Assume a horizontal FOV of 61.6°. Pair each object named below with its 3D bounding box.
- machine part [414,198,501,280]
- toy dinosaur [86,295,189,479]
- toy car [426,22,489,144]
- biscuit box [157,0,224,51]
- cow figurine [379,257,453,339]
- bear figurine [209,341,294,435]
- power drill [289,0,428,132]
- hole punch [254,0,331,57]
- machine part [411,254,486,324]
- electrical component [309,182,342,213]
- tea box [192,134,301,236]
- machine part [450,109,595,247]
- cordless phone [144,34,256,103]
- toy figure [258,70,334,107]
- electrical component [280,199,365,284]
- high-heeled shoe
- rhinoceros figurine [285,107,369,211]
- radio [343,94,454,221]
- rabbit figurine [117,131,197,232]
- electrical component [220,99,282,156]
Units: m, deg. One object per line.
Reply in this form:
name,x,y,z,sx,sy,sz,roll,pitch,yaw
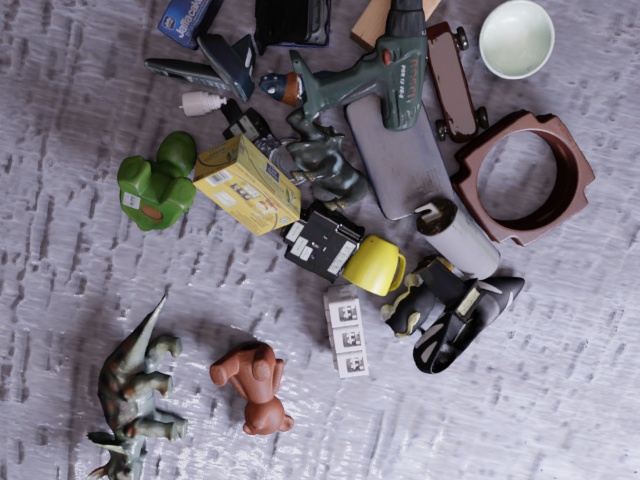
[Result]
machine part,0.243,0.001,0.934,0.079,0.079,0.243,-44,128,10
toy dinosaur,-0.362,0.296,1.031,0.192,0.131,0.404,-1,98,0
toy car,0.224,-0.264,0.916,0.089,0.053,0.202,-16,105,20
biscuit box,-0.187,-0.412,0.875,0.059,0.063,0.202,31,102,-6
cow figurine,0.185,0.103,0.984,0.068,0.098,0.167,37,95,-6
bear figurine,-0.124,0.299,1.022,0.120,0.132,0.195,-6,98,11
power drill,0.060,-0.271,0.813,0.207,0.086,0.231,-14,119,-3
hole punch,-0.042,-0.374,0.882,0.116,0.092,0.142,12,109,29
machine part,0.226,0.079,0.941,0.139,0.039,0.084,39,84,-13
electrical component,0.013,-0.093,0.974,0.063,0.021,0.093,-4,108,2
tea box,-0.117,-0.087,0.899,0.098,0.068,0.169,-18,141,26
machine part,0.347,-0.107,0.938,0.201,0.087,0.201,-36,100,8
cordless phone,-0.198,-0.283,0.864,0.184,0.146,0.088,7,94,-3
toy figure,-0.026,-0.257,0.913,0.155,0.064,0.057,0,119,0
electrical component,-0.002,-0.003,0.969,0.134,0.058,0.115,31,113,-8
high-heeled shoe,0.275,0.150,0.971,0.249,0.145,0.086,-34,102,10
rhinoceros figurine,0.009,-0.136,0.905,0.112,0.073,0.190,-44,103,-11
radio,0.135,-0.155,0.934,0.131,0.073,0.229,-21,102,6
rabbit figurine,-0.254,-0.102,0.919,0.121,0.170,0.159,19,145,-3
electrical component,-0.129,-0.189,0.934,0.075,0.047,0.119,-42,63,7
